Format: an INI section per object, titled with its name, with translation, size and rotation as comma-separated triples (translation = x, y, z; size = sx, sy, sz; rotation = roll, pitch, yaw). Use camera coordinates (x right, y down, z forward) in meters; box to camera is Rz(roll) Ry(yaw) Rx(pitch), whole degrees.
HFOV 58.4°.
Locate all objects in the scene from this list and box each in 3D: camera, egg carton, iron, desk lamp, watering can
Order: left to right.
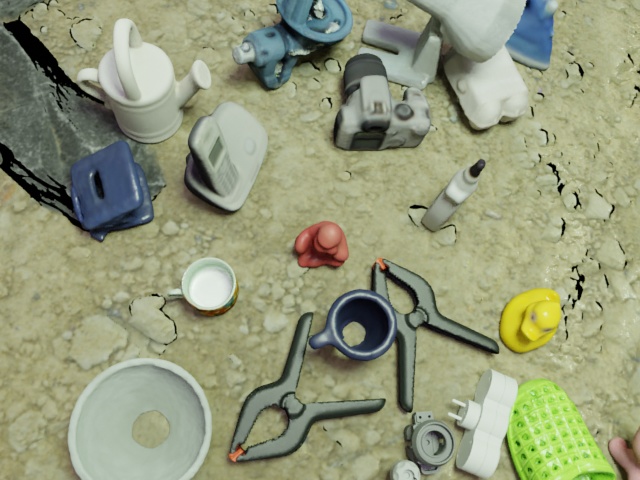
[watering can]
translation = -0.242, -0.224, 0.789
size = 0.173, 0.194, 0.101
rotation = -21, 76, -13
[camera]
translation = 0.091, -0.218, 0.877
size = 0.143, 0.101, 0.137
rotation = -3, 73, -7
[desk lamp]
translation = 0.172, -0.323, 0.860
size = 0.203, 0.213, 0.118
rotation = 14, 71, -2
[egg carton]
translation = 0.265, -0.253, 0.925
size = 0.107, 0.069, 0.150
rotation = -20, 76, -12
[iron]
translation = 0.314, -0.410, 0.943
size = 0.119, 0.141, 0.258
rotation = -40, 81, -16

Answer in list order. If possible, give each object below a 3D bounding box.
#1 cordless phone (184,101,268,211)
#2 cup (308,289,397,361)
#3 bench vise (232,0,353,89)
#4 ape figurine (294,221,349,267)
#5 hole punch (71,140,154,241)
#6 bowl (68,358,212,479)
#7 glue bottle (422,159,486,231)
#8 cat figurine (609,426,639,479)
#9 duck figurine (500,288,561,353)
[cordless phone]
translation = -0.130, -0.134, 0.779
size = 0.094, 0.185, 0.148
rotation = 18, 71, 0
[cup]
translation = 0.038, 0.124, 0.764
size = 0.118, 0.095, 0.091
rotation = -20, 75, -12
[bench vise]
translation = -0.026, -0.322, 0.833
size = 0.121, 0.219, 0.208
rotation = 35, 72, 5
[ape figurine]
translation = 0.007, 0.003, 0.800
size = 0.078, 0.092, 0.076
rotation = 35, 72, 5
[hole punch]
translation = -0.291, -0.068, 0.788
size = 0.101, 0.091, 0.108
rotation = -17, 75, -11
[bowl]
translation = -0.216, 0.233, 0.709
size = 0.167, 0.074, 0.167
rotation = 2, 72, -6
[glue bottle]
translation = 0.195, -0.070, 0.803
size = 0.037, 0.173, 0.078
rotation = 38, 72, 6
[cat figurine]
translation = 0.435, 0.295, 0.744
size = 0.067, 0.117, 0.128
rotation = 9, 71, -3
[duck figurine]
translation = 0.309, 0.107, 0.806
size = 0.077, 0.086, 0.105
rotation = 43, 73, 8
